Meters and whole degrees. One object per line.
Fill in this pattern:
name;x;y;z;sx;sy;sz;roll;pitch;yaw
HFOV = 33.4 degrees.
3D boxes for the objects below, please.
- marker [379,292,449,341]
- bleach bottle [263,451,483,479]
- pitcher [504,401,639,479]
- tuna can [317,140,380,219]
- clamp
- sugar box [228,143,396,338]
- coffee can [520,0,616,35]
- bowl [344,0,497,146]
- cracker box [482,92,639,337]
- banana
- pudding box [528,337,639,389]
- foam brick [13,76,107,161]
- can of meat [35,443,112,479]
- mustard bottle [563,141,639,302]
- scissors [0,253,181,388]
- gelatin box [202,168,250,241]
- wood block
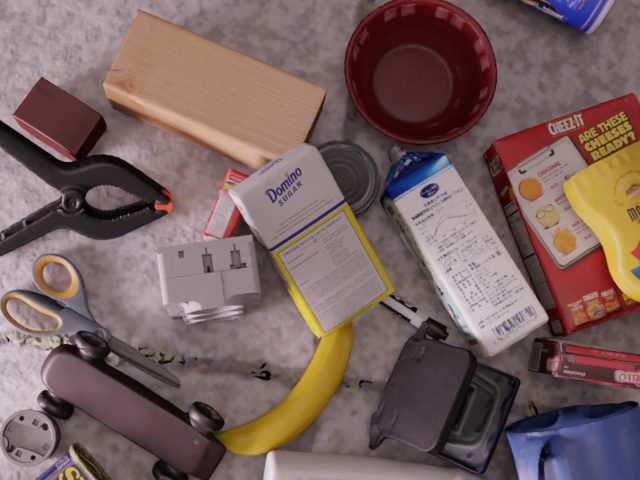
marker;0.082;0.069;1.117;0.121;0.020;0.020;33;81;1
bleach bottle;0.068;0.271;1.065;0.250;0.068;0.102;7;95;-7
pitcher;0.265;0.286;1.040;0.149;0.145;0.243;-12;86;-7
tuna can;0.020;-0.061;1.124;0.086;0.034;0.086;1;82;-4
clamp;-0.254;-0.053;1.073;0.210;0.036;0.165;-3;121;-10
sugar box;-0.007;0.001;1.052;0.093;0.048;0.176;-33;110;-10
coffee can;0.250;-0.295;1.139;0.140;0.103;0.103;26;81;0
bowl;0.103;-0.174;1.135;0.162;0.055;0.162;1;82;-4
cracker box;0.286;-0.024;1.119;0.164;0.072;0.214;-19;83;-7
banana;-0.027;0.158;1.087;0.197;0.037;0.069;-40;88;-8
pudding box;0.268;0.124;1.074;0.090;0.113;0.039;10;88;-2
foam brick;-0.268;-0.123;1.104;0.078;0.051;0.053;34;80;1
can of meat;-0.241;0.266;1.048;0.084;0.057;0.102;-40;86;-6
mustard bottle;0.325;0.004;1.050;0.096;0.058;0.191;-26;84;-10
scissors;-0.226;0.078;1.096;0.201;0.016;0.096;17;81;-2
gelatin box;-0.092;-0.027;1.083;0.030;0.089;0.073;21;81;1
wood block;-0.106;-0.145;1.100;0.206;0.090;0.091;23;80;0
